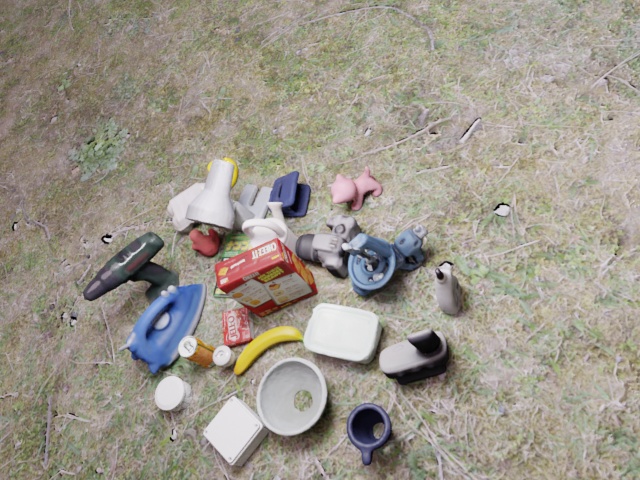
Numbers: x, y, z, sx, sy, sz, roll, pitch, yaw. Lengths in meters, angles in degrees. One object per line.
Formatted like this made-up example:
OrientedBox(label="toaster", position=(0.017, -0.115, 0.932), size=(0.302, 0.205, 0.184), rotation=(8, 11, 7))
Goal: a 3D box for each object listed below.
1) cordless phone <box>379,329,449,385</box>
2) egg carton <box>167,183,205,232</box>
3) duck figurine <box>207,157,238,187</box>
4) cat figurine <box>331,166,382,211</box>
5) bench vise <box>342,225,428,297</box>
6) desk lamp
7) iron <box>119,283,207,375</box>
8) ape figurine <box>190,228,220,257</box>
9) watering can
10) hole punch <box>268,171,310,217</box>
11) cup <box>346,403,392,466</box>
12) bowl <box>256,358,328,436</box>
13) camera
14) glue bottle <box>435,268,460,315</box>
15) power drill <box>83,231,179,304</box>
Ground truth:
OrientedBox(label="cordless phone", position=(0.181, 0.222, 1.164), size=(0.147, 0.185, 0.094), rotation=(-23, 58, 10))
OrientedBox(label="egg carton", position=(-0.356, -0.093, 1.617), size=(0.150, 0.070, 0.107), rotation=(-34, 57, 4))
OrientedBox(label="duck figurine", position=(-0.284, -0.197, 1.630), size=(0.077, 0.086, 0.104), rotation=(8, 68, 26))
OrientedBox(label="cat figurine", position=(0.081, -0.133, 1.426), size=(0.128, 0.118, 0.067), rotation=(-39, 57, 1))
OrientedBox(label="bench vise", position=(0.132, 0.017, 1.268), size=(0.121, 0.220, 0.207), rotation=(36, 82, 33))
OrientedBox(label="desk lamp", position=(-0.237, -0.099, 1.484), size=(0.117, 0.214, 0.203), rotation=(11, 70, 27))
OrientedBox(label="iron", position=(-0.395, 0.197, 1.443), size=(0.118, 0.142, 0.258), rotation=(23, 75, 30))
OrientedBox(label="ape figurine", position=(-0.316, 0.000, 1.539), size=(0.077, 0.092, 0.076), rotation=(-27, 58, 8))
OrientedBox(label="watering can", position=(-0.121, -0.011, 1.403), size=(0.100, 0.195, 0.172), rotation=(-21, 59, 12))
OrientedBox(label="hole punch", position=(-0.089, -0.118, 1.506), size=(0.100, 0.091, 0.108), rotation=(-2, 64, 22))
OrientedBox(label="cup", position=(0.109, 0.398, 1.159), size=(0.091, 0.095, 0.118), rotation=(-4, 63, 21))
OrientedBox(label="bowl", position=(-0.051, 0.350, 1.262), size=(0.167, 0.075, 0.167), rotation=(-9, 62, 18))
OrientedBox(label="camera", position=(0.013, 0.005, 1.395), size=(0.136, 0.101, 0.143), rotation=(8, 68, 26))
OrientedBox(label="glue bottle", position=(0.263, 0.096, 1.201), size=(0.037, 0.174, 0.078), rotation=(1, 65, 24))
OrientedBox(label="power drill", position=(-0.470, 0.096, 1.486), size=(0.075, 0.209, 0.230), rotation=(33, 81, 32))
